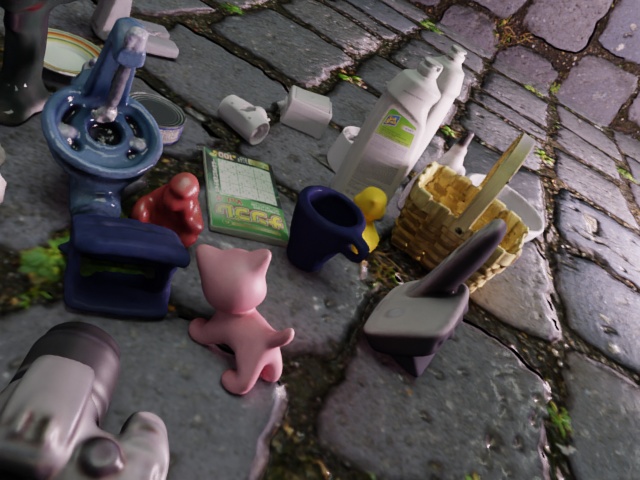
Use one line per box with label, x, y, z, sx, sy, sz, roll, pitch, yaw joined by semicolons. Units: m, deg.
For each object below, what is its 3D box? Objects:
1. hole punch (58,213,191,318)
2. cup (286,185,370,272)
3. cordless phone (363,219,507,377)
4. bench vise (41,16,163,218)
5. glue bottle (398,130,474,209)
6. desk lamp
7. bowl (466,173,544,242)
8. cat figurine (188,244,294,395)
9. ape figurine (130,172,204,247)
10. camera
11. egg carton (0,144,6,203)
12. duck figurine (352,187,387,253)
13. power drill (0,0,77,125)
hole punch;-0.188;0.010;0.551;0.109;0.091;0.101;11;38;-29
cup;0.007;0.003;0.713;0.092;0.095;0.117;-12;52;-47
cordless phone;0.141;0.055;0.668;0.094;0.185;0.148;35;33;7
bench vise;-0.239;-0.152;0.606;0.122;0.219;0.207;-10;51;-45
glue bottle;0.201;-0.107;0.940;0.078;0.173;0.037;30;33;-1
desk lamp;-0.308;-0.427;0.918;0.204;0.213;0.117;0;44;-39
bowl;0.314;-0.043;1.038;0.168;0.074;0.167;21;34;-15
cat figurine;-0.073;0.063;0.548;0.127;0.117;0.067;46;36;22
ape figurine;-0.161;-0.035;0.631;0.078;0.092;0.076;29;33;-4
camera;-0.172;0.124;0.404;0.143;0.100;0.136;22;34;-14
egg carton;-0.374;-0.070;0.526;0.151;0.069;0.107;6;41;-34
duck figurine;0.062;-0.034;0.813;0.077;0.086;0.104;28;33;-5
power drill;-0.344;-0.244;0.652;0.076;0.208;0.229;26;33;-8
